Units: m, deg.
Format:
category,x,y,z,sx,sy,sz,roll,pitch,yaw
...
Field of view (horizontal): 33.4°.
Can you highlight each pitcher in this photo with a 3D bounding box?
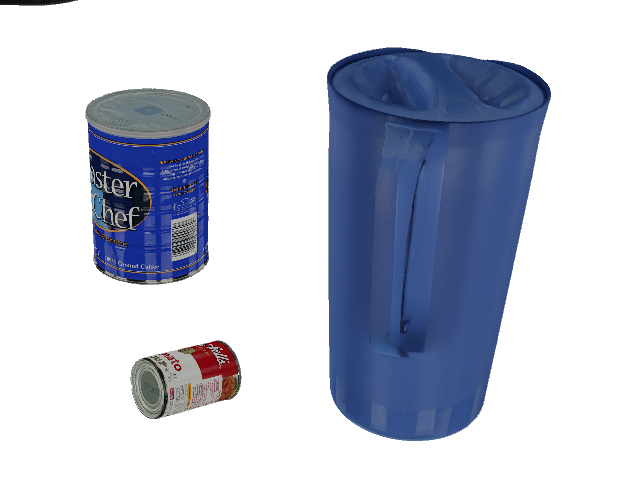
category,x,y,z,sx,sy,sz,roll,pitch,yaw
pitcher,0.062,0.010,0.681,0.149,0.243,0.145,-13,31,-27

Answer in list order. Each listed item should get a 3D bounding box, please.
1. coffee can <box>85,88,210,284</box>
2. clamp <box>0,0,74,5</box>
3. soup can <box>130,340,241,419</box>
category,x,y,z,sx,sy,sz,roll,pitch,yaw
coffee can,-0.146,-0.048,0.916,0.103,0.140,0.103,2,27,-1
clamp,-0.127,-0.158,0.585,0.171,0.039,0.120,-11,25,-26
soup can,-0.147,0.152,1.164,0.102,0.068,0.069,-9,6,-42
